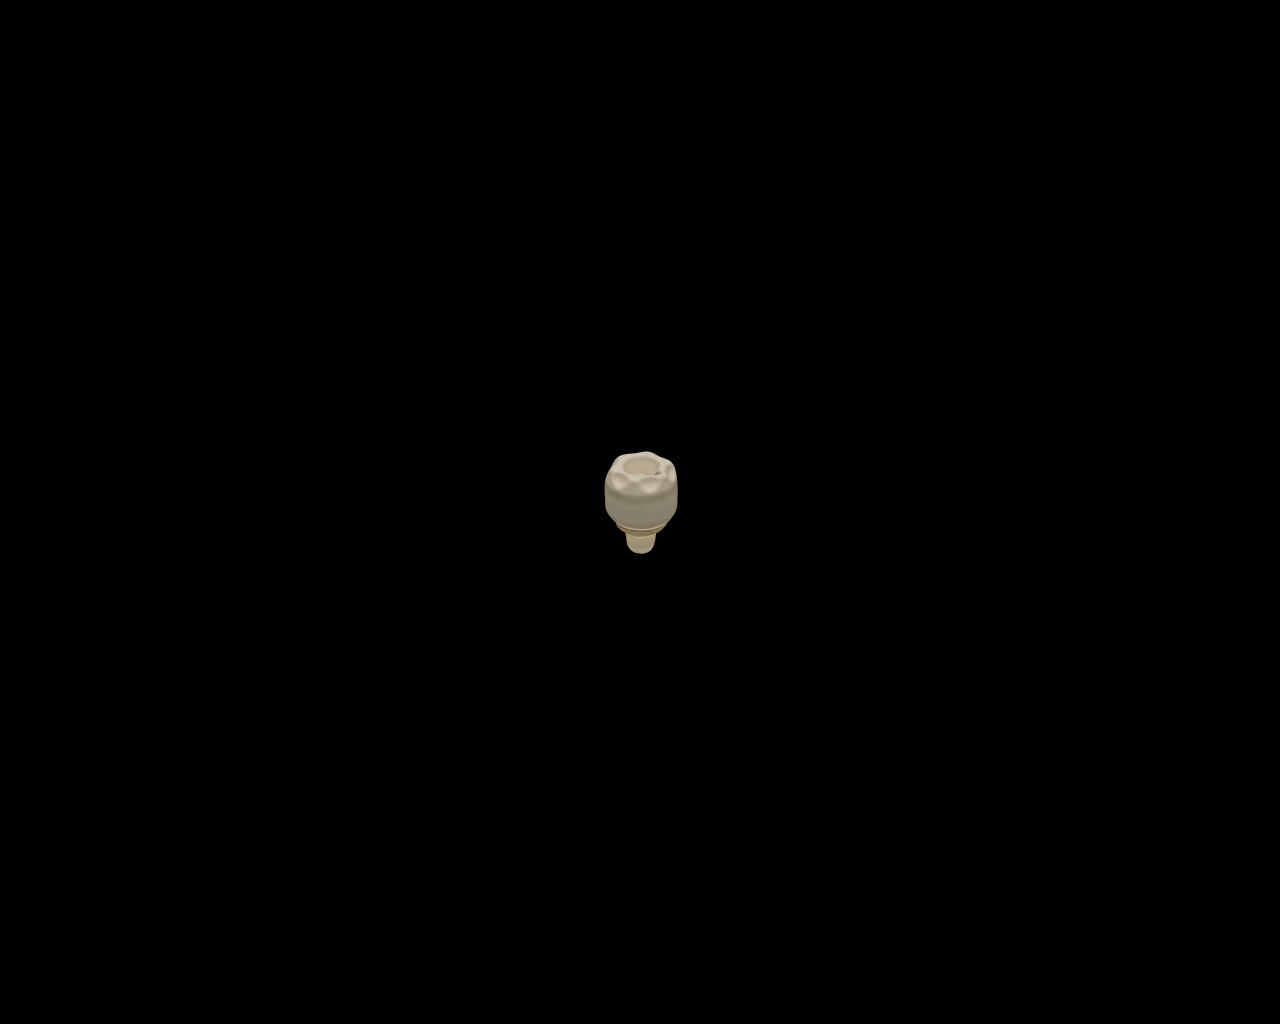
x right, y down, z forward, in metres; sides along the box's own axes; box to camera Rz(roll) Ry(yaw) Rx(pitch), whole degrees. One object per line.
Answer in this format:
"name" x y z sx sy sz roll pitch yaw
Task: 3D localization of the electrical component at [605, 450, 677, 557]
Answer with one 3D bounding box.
"electrical component" 0.001 -0.003 0.650 0.043 0.062 0.043 0 32 0
